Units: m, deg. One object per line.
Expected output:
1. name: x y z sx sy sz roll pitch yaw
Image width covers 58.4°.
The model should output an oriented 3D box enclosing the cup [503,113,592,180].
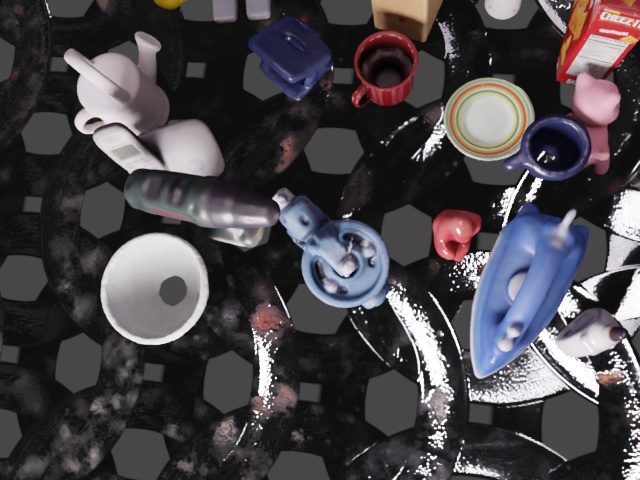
1. cup: 0.312 -0.116 0.813 0.117 0.095 0.091 -21 79 5

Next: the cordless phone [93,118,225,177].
1. cordless phone: -0.234 -0.136 0.849 0.147 0.185 0.094 -21 79 5

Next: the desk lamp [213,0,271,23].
1. desk lamp: -0.143 -0.479 0.870 0.118 0.213 0.203 -5 81 8

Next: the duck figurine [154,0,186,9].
1. duck figurine: -0.252 -0.449 0.947 0.077 0.086 0.104 26 86 11

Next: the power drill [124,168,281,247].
1. power drill: -0.145 -0.044 0.811 0.229 0.208 0.076 12 84 10

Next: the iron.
1. iron: 0.275 0.074 0.768 0.118 0.141 0.258 25 86 11

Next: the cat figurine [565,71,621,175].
1. cat figurine: 0.384 -0.165 0.798 0.067 0.118 0.128 -3 81 8

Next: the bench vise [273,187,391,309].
1. bench vise: 0.001 0.013 0.776 0.207 0.220 0.121 28 87 11

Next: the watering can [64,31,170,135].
1. watering can: -0.310 -0.238 0.869 0.100 0.194 0.173 20 85 11

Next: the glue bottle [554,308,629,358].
1. glue bottle: 0.356 0.120 0.733 0.078 0.173 0.037 -41 78 1

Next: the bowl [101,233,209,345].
1. bowl: -0.240 0.075 0.875 0.167 0.075 0.167 -1 82 8

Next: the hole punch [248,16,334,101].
1. hole punch: -0.044 -0.293 0.892 0.108 0.091 0.101 43 90 12

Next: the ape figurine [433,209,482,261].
1. ape figurine: 0.197 -0.014 0.817 0.078 0.092 0.076 -30 79 3
